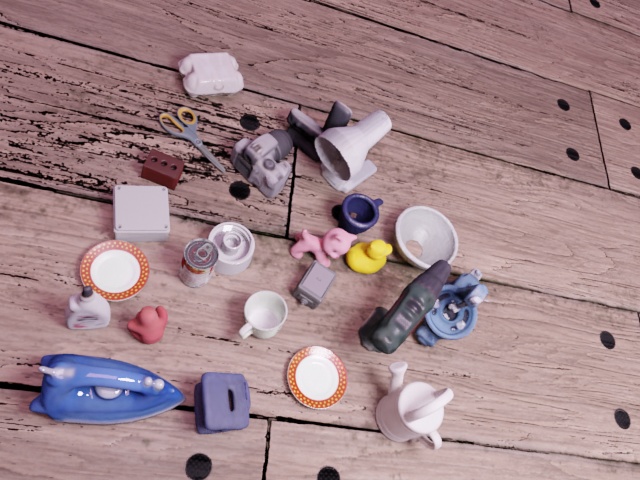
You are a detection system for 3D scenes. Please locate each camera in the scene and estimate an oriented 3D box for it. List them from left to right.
[{"bbox_3d":[-0.113,-0.197,1.333,0.143,0.100,0.137,45,58,5],"label":"camera"}]

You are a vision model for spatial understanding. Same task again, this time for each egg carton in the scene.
[{"bbox_3d":[-0.265,-0.401,1.398,0.151,0.069,0.107,-13,69,-26],"label":"egg carton"}]

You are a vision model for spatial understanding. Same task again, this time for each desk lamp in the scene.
[{"bbox_3d":[0.073,-0.207,1.344,0.204,0.213,0.118,-38,81,-32],"label":"desk lamp"}]

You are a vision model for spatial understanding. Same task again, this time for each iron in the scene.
[{"bbox_3d":[-0.354,0.249,0.987,0.259,0.141,0.118,9,61,-17],"label":"iron"}]

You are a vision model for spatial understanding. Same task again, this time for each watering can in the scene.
[{"bbox_3d":[0.186,0.326,1.125,0.173,0.194,0.101,41,57,3],"label":"watering can"}]

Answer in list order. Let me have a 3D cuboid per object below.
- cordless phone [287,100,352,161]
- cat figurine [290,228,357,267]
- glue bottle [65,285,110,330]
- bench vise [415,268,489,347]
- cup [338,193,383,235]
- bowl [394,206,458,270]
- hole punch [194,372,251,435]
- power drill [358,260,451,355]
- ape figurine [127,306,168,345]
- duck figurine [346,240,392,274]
[{"bbox_3d":[0.001,-0.292,1.377,0.147,0.185,0.094,34,57,-1],"label":"cordless phone"},{"bbox_3d":[0.012,0.005,1.268,0.128,0.117,0.067,17,59,-12],"label":"cat figurine"},{"bbox_3d":[-0.412,0.116,1.014,0.078,0.173,0.037,-5,66,-23],"label":"glue bottle"},{"bbox_3d":[0.304,0.122,1.260,0.121,0.219,0.207,26,58,-6],"label":"bench vise"},{"bbox_3d":[0.090,-0.055,1.342,0.118,0.095,0.091,-29,77,-30],"label":"cup"},{"bbox_3d":[0.244,0.005,1.383,0.168,0.074,0.167,9,61,-17],"label":"bowl"},{"bbox_3d":[-0.177,0.298,1.060,0.101,0.091,0.108,0,64,-21],"label":"hole punch"},{"bbox_3d":[0.168,0.153,1.198,0.075,0.208,0.230,40,57,3],"label":"power drill"},{"bbox_3d":[-0.323,0.152,1.078,0.078,0.092,0.076,-5,66,-23],"label":"ape figurine"},{"bbox_3d":[0.116,0.030,1.314,0.105,0.086,0.077,-4,66,-23],"label":"duck figurine"}]
